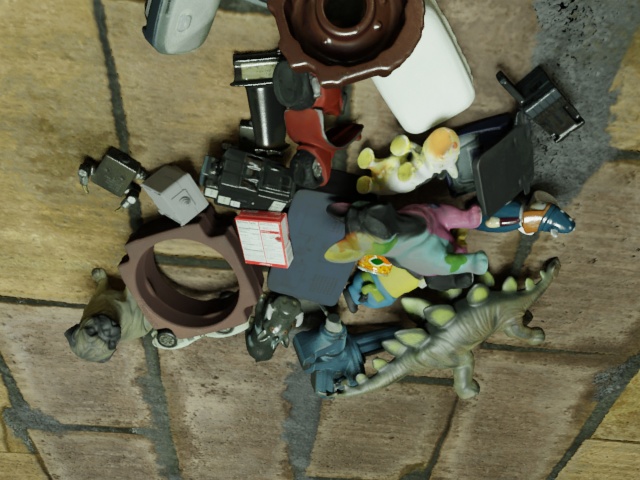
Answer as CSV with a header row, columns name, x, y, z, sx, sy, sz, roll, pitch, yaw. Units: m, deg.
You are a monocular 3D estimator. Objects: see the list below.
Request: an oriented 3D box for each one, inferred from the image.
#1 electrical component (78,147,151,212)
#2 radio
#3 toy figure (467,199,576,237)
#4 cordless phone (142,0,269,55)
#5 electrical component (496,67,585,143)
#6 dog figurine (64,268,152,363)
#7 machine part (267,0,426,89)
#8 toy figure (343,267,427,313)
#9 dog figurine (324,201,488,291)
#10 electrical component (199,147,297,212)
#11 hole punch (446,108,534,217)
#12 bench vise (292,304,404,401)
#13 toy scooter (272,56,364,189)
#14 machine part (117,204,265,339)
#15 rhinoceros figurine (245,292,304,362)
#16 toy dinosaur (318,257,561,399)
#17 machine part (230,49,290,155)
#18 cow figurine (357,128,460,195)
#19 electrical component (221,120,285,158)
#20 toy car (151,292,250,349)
name,x,y,z,sx,sy,sz,roll,pitch,yaw
electrical component,-0.314,-0.092,0.821,0.102,0.045,0.078,37,122,-26
radio,-0.002,-0.003,0.871,0.131,0.073,0.229,13,127,-8
toy figure,0.300,-0.034,0.808,0.155,0.064,0.057,4,144,38
cordless phone,-0.109,-0.283,0.647,0.184,0.089,0.146,7,131,-29
electrical component,0.288,-0.190,0.709,0.119,0.075,0.048,38,121,-22
dog figurine,-0.355,0.158,0.935,0.121,0.191,0.172,-16,129,14
machine part,0.028,-0.257,0.601,0.179,0.056,0.179,0,98,3
toy figure,0.119,0.060,0.914,0.180,0.082,0.089,-27,126,24
dog figurine,0.115,0.003,0.769,0.219,0.108,0.191,5,161,-1
electrical component,-0.107,-0.082,0.781,0.134,0.058,0.115,14,164,-14
hole punch,0.241,-0.112,0.775,0.116,0.092,0.142,-34,125,-15
bench vise,0.070,0.202,1.014,0.241,0.129,0.223,-11,121,-16
toy scooter,0.007,-0.168,0.718,0.075,0.135,0.183,13,119,41
machine part,-0.208,0.054,0.891,0.201,0.087,0.201,-16,117,14
rhinoceros figurine,-0.089,0.153,0.976,0.073,0.112,0.190,21,135,-13
toy dinosaur,0.220,0.168,0.934,0.471,0.105,0.198,-38,111,3
machine part,-0.075,-0.185,0.732,0.084,0.039,0.138,-10,111,-4
cow figurine,0.137,-0.103,0.748,0.098,0.068,0.167,7,167,-41
electrical component,-0.097,-0.146,0.786,0.094,0.021,0.063,5,129,-2
toy car,-0.222,0.152,1.000,0.202,0.073,0.056,-16,126,14
